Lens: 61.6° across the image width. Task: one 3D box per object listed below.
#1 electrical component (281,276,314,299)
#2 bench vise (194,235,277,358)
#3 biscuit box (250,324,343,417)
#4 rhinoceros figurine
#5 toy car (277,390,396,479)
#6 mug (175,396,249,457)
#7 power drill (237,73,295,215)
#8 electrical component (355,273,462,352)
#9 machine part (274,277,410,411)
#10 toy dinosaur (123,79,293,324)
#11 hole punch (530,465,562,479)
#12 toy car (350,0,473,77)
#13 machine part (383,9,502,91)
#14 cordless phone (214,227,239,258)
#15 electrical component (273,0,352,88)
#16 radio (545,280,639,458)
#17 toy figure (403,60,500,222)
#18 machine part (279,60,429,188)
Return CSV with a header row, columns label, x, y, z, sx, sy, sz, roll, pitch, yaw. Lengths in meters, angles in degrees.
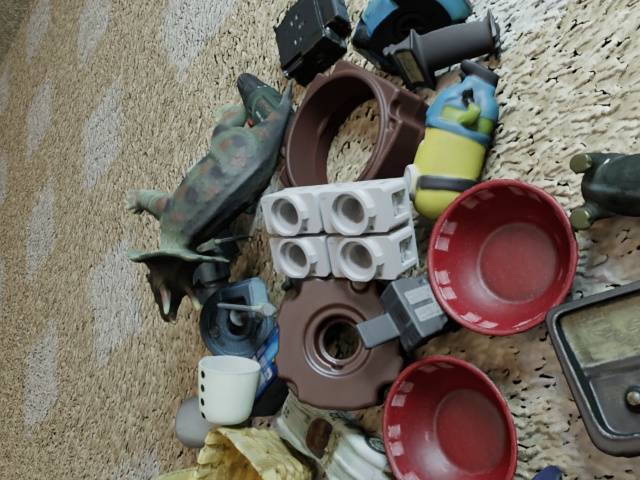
label,x,y,z,sx,sy,sz,roll,pitch,yaw
electrical component,-0.021,0.059,0.806,0.094,0.021,0.063,-48,50,28
bench vise,-0.130,0.091,0.826,0.241,0.129,0.223,-20,73,60
biscuit box,-0.051,0.171,0.780,0.202,0.062,0.059,-54,48,22
rhinoceros figurine,0.302,-0.041,0.442,0.190,0.112,0.073,10,105,59
toy car,0.018,0.261,0.692,0.202,0.056,0.073,27,100,46
mug,-0.168,0.301,0.859,0.107,0.080,0.109,-19,62,33
power drill,-0.118,-0.161,0.927,0.232,0.086,0.207,43,104,39
electrical component,0.100,0.081,0.600,0.075,0.119,0.047,65,153,26
machine part,0.026,0.126,0.665,0.180,0.056,0.179,-3,77,15
toy dinosaur,-0.136,-0.074,0.747,0.405,0.131,0.192,-52,44,-3
hole punch,0.188,0.270,0.479,0.142,0.115,0.092,-59,38,18
toy car,0.119,-0.298,0.702,0.162,0.109,0.103,-30,37,50
machine part,0.155,-0.231,0.665,0.139,0.084,0.039,-11,47,36
cordless phone,-0.226,-0.044,0.970,0.089,0.146,0.184,-26,39,-11
electrical component,-0.011,-0.333,0.865,0.134,0.058,0.115,-33,60,37
radio,0.312,0.087,0.417,0.230,0.073,0.131,-29,61,39
toy figure,0.157,-0.109,0.621,0.089,0.082,0.180,30,99,41
machine part,0.041,-0.130,0.742,0.201,0.087,0.201,45,111,43
